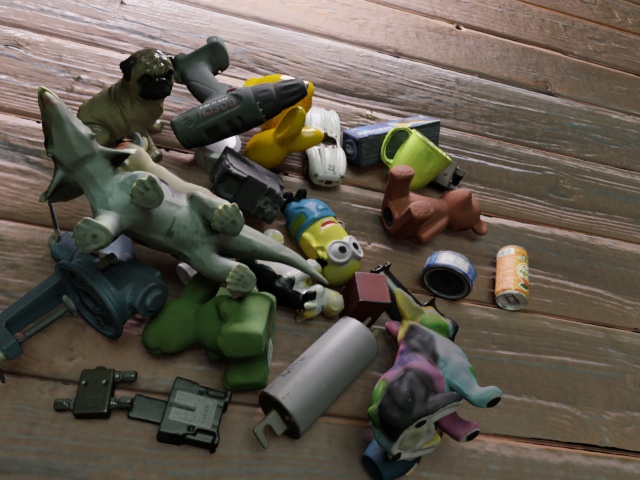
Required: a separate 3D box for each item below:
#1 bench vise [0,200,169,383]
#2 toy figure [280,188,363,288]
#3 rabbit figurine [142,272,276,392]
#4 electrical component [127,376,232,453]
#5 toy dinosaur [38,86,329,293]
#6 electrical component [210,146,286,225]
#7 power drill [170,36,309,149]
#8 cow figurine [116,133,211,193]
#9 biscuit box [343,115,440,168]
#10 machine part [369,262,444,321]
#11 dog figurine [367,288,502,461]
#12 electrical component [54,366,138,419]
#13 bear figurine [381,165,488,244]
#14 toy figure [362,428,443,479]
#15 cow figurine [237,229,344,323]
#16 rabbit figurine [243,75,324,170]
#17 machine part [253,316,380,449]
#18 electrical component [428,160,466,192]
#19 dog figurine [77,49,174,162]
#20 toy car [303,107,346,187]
[{"bbox_3d":[-0.325,0.064,0.685,0.224,0.128,0.240,32,50,19],"label":"bench vise"},{"bbox_3d":[0.001,-0.004,0.869,0.082,0.089,0.180,-30,58,-19],"label":"toy figure"},{"bbox_3d":[-0.149,0.107,0.719,0.170,0.121,0.159,2,49,2],"label":"rabbit figurine"},{"bbox_3d":[-0.176,0.213,0.671,0.119,0.047,0.075,19,51,-5],"label":"electrical component"},{"bbox_3d":[-0.189,-0.029,0.696,0.404,0.131,0.192,29,6,-30],"label":"toy dinosaur"},{"bbox_3d":[-0.118,-0.094,0.873,0.115,0.058,0.134,30,16,-22],"label":"electrical component"},{"bbox_3d":[-0.156,-0.258,0.919,0.232,0.085,0.207,-29,62,-4],"label":"power drill"},{"bbox_3d":[-0.246,-0.076,0.813,0.195,0.127,0.085,28,48,1],"label":"cow figurine"},{"bbox_3d":[0.141,-0.196,1.056,0.203,0.062,0.059,-17,31,-28],"label":"biscuit box"},{"bbox_3d":[0.133,0.098,0.862,0.084,0.039,0.139,-37,73,-26],"label":"machine part"},{"bbox_3d":[0.124,0.165,0.722,0.191,0.108,0.219,-7,37,-20],"label":"dog figurine"},{"bbox_3d":[-0.278,0.188,0.668,0.094,0.021,0.063,-1,52,-7],"label":"electrical component"},{"bbox_3d":[0.213,-0.060,0.949,0.196,0.131,0.120,-8,59,-15],"label":"bear figurine"},{"bbox_3d":[0.125,0.265,0.723,0.154,0.058,0.064,-26,103,-33],"label":"toy figure"},{"bbox_3d":[-0.047,0.069,0.804,0.167,0.068,0.098,39,52,12],"label":"cow figurine"},{"bbox_3d":[-0.072,-0.198,0.965,0.163,0.121,0.173,10,70,34],"label":"rabbit figurine"},{"bbox_3d":[0.001,0.182,0.730,0.079,0.079,0.243,43,54,15],"label":"machine part"},{"bbox_3d":[0.240,-0.135,1.067,0.102,0.045,0.078,21,74,1],"label":"electrical component"},{"bbox_3d":[-0.324,-0.228,0.862,0.172,0.190,0.121,-9,58,-21],"label":"dog figurine"},{"bbox_3d":[0.005,-0.183,1.016,0.073,0.056,0.202,4,54,-15],"label":"toy car"}]
